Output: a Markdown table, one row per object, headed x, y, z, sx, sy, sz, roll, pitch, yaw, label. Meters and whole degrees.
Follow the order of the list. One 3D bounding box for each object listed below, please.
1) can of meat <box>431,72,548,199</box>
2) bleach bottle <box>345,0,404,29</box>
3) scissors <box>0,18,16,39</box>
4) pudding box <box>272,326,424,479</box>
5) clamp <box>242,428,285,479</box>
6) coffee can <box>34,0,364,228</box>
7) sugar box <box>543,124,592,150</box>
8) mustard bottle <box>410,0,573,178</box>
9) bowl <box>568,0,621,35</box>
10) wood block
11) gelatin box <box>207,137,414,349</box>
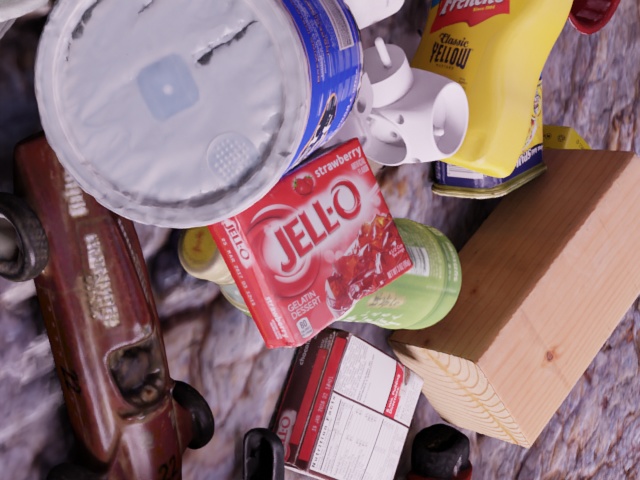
| x | y | z | sx | sy | sz | roll | pitch | yaw | label |
| --- | --- | --- | --- | --- | --- | --- | --- | --- | --- |
| 0.121 | -0.083 | 0.761 | 0.101 | 0.058 | 0.084 | -26 | 118 | -50 | can of meat |
| 0.051 | -0.212 | 0.621 | 0.250 | 0.068 | 0.102 | -54 | 140 | -28 | bleach bottle |
| -0.160 | -0.061 | 0.399 | 0.096 | 0.016 | 0.201 | 38 | 68 | -53 | scissors |
| 0.018 | 0.112 | 0.685 | 0.113 | 0.039 | 0.090 | 35 | 71 | -51 | pudding box |
| -0.035 | 0.193 | 0.628 | 0.120 | 0.039 | 0.171 | -51 | 137 | -20 | clamp |
| -0.042 | -0.070 | 0.447 | 0.140 | 0.103 | 0.103 | -52 | 144 | -73 | coffee can |
| 0.182 | 0.001 | 0.882 | 0.093 | 0.048 | 0.176 | 25 | 77 | -54 | sugar box |
| 0.109 | -0.141 | 0.667 | 0.058 | 0.096 | 0.192 | 16 | 96 | -39 | mustard bottle |
| 0.188 | -0.240 | 0.813 | 0.161 | 0.055 | 0.162 | -20 | 115 | -51 | bowl |
| 0.157 | 0.035 | 0.770 | 0.206 | 0.090 | 0.090 | -48 | 120 | -23 | wood block |
| -0.003 | 0.001 | 0.517 | 0.089 | 0.030 | 0.073 | -31 | 101 | -37 | gelatin box |
